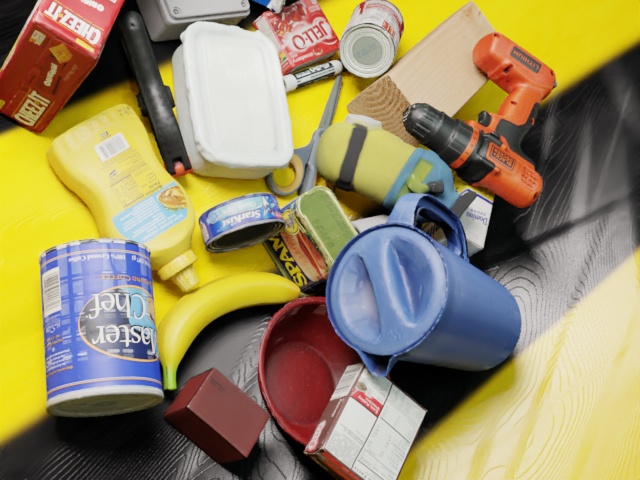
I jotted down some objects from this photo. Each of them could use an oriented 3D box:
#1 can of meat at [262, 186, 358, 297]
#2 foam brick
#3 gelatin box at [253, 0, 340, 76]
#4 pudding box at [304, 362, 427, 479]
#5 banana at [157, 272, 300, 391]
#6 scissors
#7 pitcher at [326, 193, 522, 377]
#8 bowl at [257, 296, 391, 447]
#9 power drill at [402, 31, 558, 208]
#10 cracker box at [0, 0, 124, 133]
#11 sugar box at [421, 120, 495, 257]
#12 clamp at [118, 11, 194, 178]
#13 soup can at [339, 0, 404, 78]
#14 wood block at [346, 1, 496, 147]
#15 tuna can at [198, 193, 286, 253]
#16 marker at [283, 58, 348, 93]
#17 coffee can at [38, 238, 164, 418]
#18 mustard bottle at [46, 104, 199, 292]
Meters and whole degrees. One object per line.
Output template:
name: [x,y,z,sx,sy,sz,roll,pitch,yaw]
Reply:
can of meat: [-0.007,0.002,1.135,0.057,0.084,0.102,-33,91,-38]
foam brick: [-0.098,0.170,1.025,0.078,0.051,0.053,43,52,-12]
gelatin box: [-0.024,-0.242,1.258,0.089,0.030,0.073,-29,89,-38]
pudding box: [0.047,0.190,1.053,0.090,0.039,0.113,42,55,-16]
banana: [-0.101,0.073,1.076,0.197,0.037,0.069,-34,110,-37]
scissors: [-0.016,-0.116,1.222,0.096,0.016,0.201,16,63,-29]
pitcher: [0.123,0.061,1.124,0.242,0.149,0.145,22,29,-56]
bowl: [-0.006,0.142,1.096,0.161,0.055,0.162,13,65,-30]
power drill: [0.192,-0.150,1.237,0.184,0.057,0.187,32,59,-16]
cracker box: [-0.230,-0.229,1.028,0.072,0.164,0.213,29,57,-19]
sugar box: [0.168,-0.054,1.272,0.048,0.093,0.176,30,56,-16]
clamp: [-0.168,-0.148,1.076,0.039,0.120,0.171,-22,85,-2]
soup can: [0.062,-0.241,1.269,0.068,0.069,0.102,42,28,-13]
wood block: [0.137,-0.197,1.312,0.091,0.090,0.205,50,51,-7]
tuna can: [-0.080,-0.017,1.093,0.085,0.086,0.034,-9,75,-36]
marker: [-0.001,-0.198,1.263,0.120,0.020,0.020,-26,87,-38]
coffee can: [-0.198,0.081,0.961,0.102,0.103,0.140,4,69,-33]
mustard bottle: [-0.178,-0.032,1.049,0.096,0.058,0.191,-35,92,-32]
